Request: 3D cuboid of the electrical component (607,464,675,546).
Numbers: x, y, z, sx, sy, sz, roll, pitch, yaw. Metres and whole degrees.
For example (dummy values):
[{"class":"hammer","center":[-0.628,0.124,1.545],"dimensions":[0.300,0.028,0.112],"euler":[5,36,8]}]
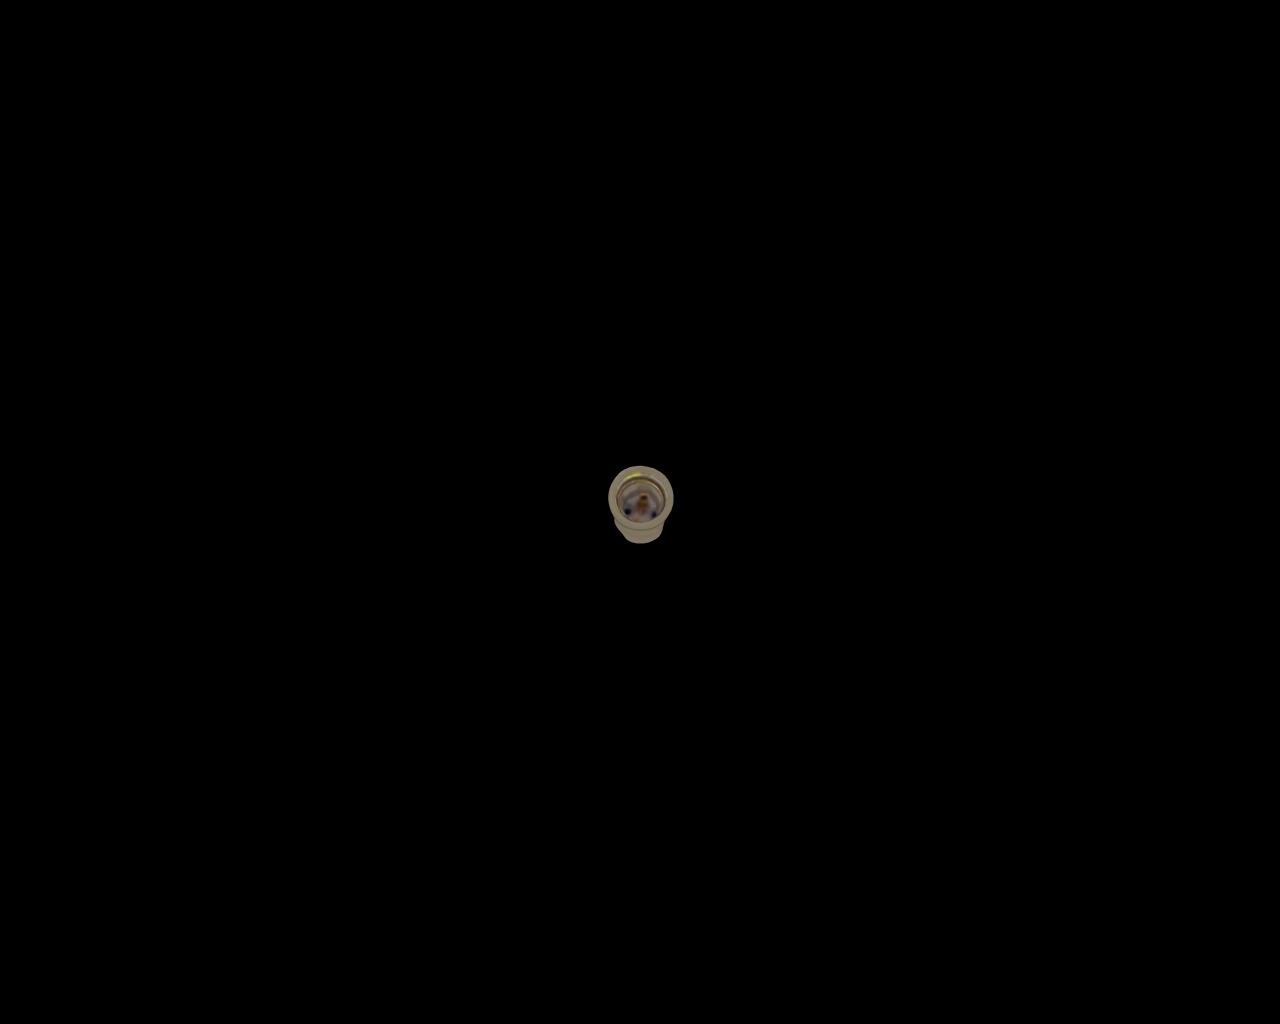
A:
[{"class":"electrical component","center":[0.001,-0.003,0.650],"dimensions":[0.040,0.040,0.046],"euler":[0,-20,0]}]
